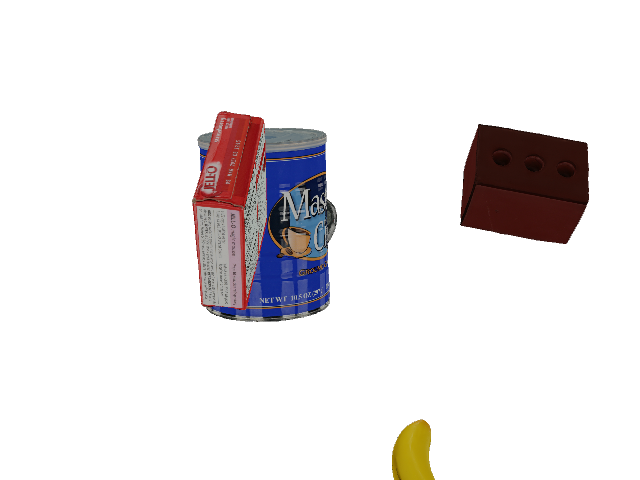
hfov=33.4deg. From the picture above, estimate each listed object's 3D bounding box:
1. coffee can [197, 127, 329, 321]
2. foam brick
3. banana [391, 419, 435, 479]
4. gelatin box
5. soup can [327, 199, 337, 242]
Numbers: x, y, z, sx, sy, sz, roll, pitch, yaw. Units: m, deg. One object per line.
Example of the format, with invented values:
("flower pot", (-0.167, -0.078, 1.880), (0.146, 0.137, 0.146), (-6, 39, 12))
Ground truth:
("coffee can", (-0.045, -0.016, 0.863), (0.103, 0.140, 0.103), (-1, 13, 0))
("foam brick", (0.138, -0.038, 0.726), (0.078, 0.053, 0.051), (10, -35, -1))
("banana", (0.104, 0.233, 1.028), (0.069, 0.037, 0.198), (9, 21, -21))
("gelatin box", (-0.051, -0.016, 0.606), (0.030, 0.073, 0.089), (6, -43, 4))
("soup can", (-0.039, -0.033, 1.121), (0.068, 0.068, 0.102), (0, 24, -40))
